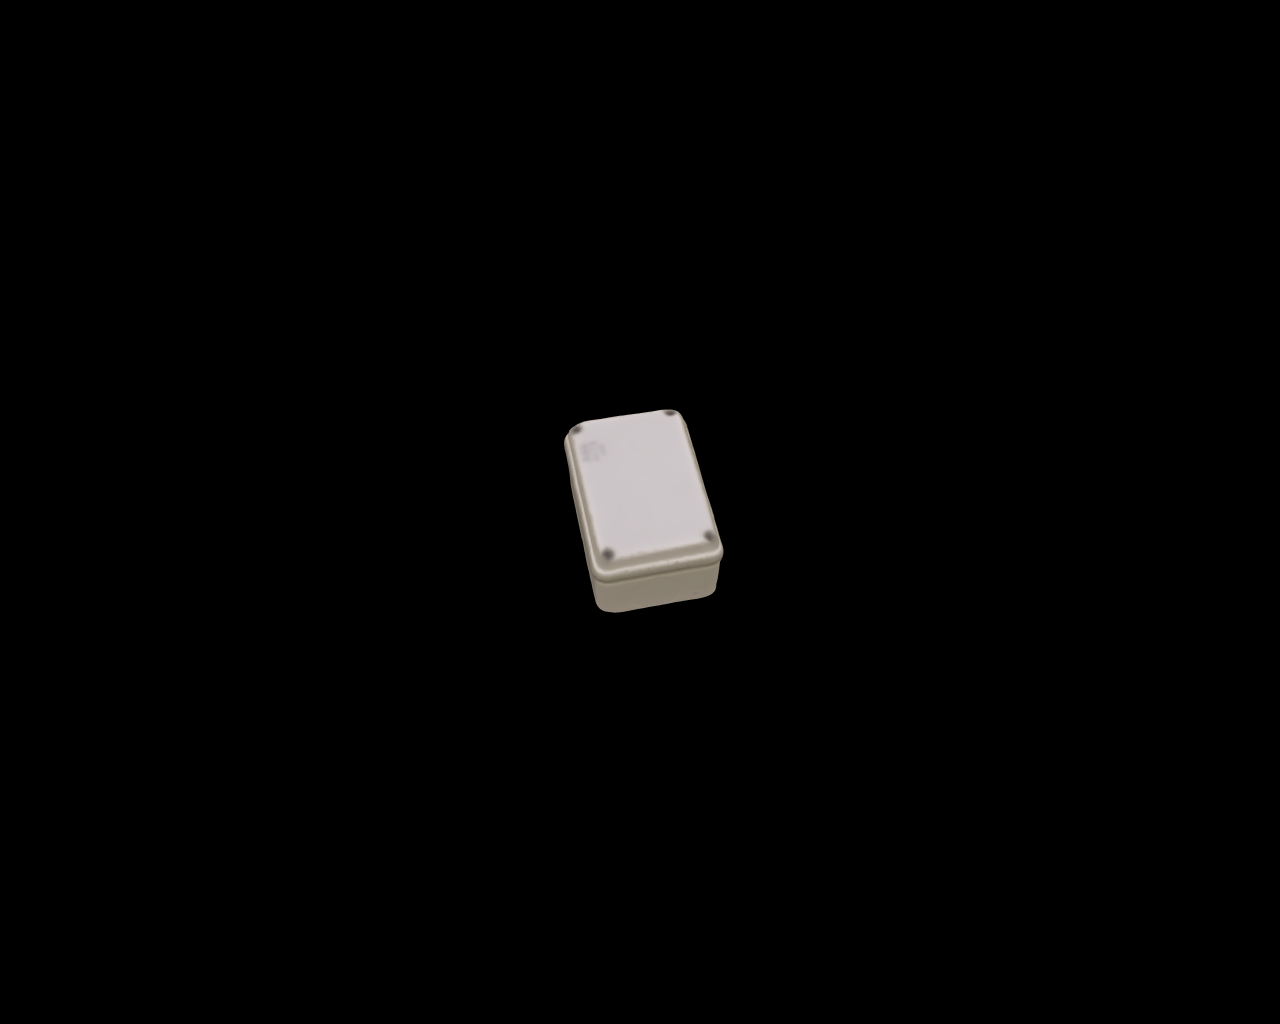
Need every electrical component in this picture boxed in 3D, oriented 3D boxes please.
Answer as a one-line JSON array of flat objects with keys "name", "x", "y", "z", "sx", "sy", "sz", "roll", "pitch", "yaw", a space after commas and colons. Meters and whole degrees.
[{"name": "electrical component", "x": 0.001, "y": -0.003, "z": 0.650, "sx": 0.078, "sy": 0.113, "sz": 0.057, "roll": -9, "pitch": -36, "yaw": -7}]
